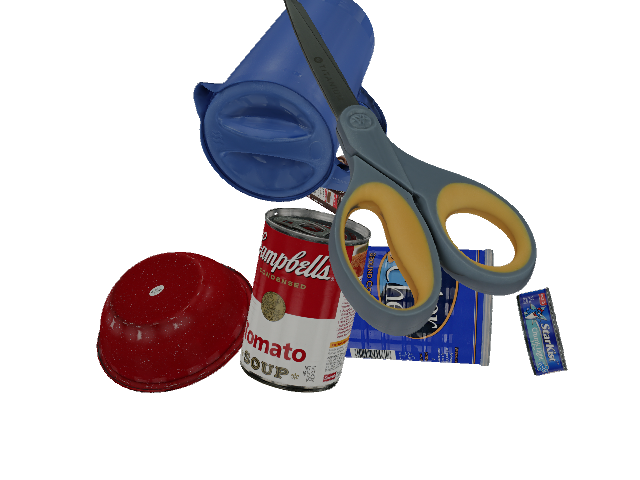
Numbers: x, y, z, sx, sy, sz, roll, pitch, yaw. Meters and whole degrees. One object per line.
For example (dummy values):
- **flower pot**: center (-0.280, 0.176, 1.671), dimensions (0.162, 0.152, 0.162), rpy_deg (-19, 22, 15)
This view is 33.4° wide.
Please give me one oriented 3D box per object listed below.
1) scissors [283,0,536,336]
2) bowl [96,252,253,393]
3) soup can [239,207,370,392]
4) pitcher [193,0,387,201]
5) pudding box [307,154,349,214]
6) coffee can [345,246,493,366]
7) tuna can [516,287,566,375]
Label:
- **scissors**: center (0.037, -0.043, 0.479), dimensions (0.096, 0.202, 0.016), rpy_deg (2, -39, -10)
- **bowl**: center (-0.144, 0.063, 1.001), dimensions (0.162, 0.162, 0.055), rpy_deg (0, -43, 21)
- **soup can**: center (-0.011, 0.037, 0.681), dimensions (0.068, 0.102, 0.068), rpy_deg (11, 15, -3)
- **pitcher**: center (-0.012, -0.152, 1.083), dimensions (0.145, 0.149, 0.242), rpy_deg (-7, 33, 24)
- **pudding box**: center (0.039, -0.082, 1.502), dimensions (0.113, 0.039, 0.090), rpy_deg (-25, 39, -33)
- **coffee can**: center (0.080, 0.056, 0.945), dimensions (0.140, 0.103, 0.102), rpy_deg (2, 0, 8)
- **tuna can**: center (0.224, 0.092, 1.079), dimensions (0.034, 0.086, 0.086), rpy_deg (-13, -3, 12)
